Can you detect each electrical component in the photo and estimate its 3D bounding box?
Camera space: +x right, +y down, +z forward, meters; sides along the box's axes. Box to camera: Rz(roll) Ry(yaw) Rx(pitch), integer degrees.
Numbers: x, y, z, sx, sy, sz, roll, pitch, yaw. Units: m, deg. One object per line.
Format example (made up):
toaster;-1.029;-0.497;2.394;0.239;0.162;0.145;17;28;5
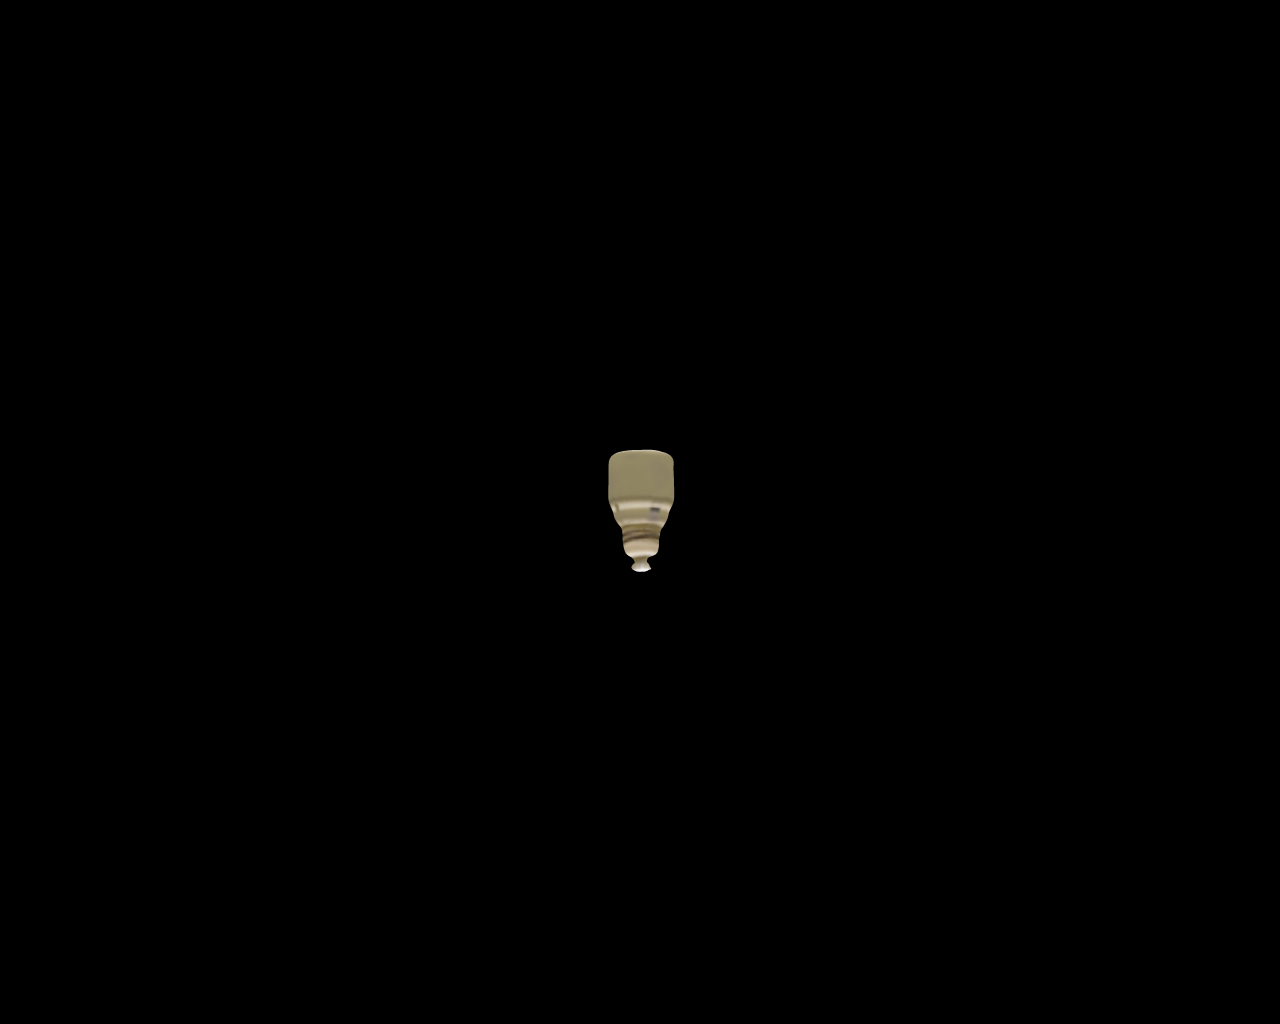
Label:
electrical component;0.001;-0.003;0.650;0.040;0.078;0.040;0;-9;0
